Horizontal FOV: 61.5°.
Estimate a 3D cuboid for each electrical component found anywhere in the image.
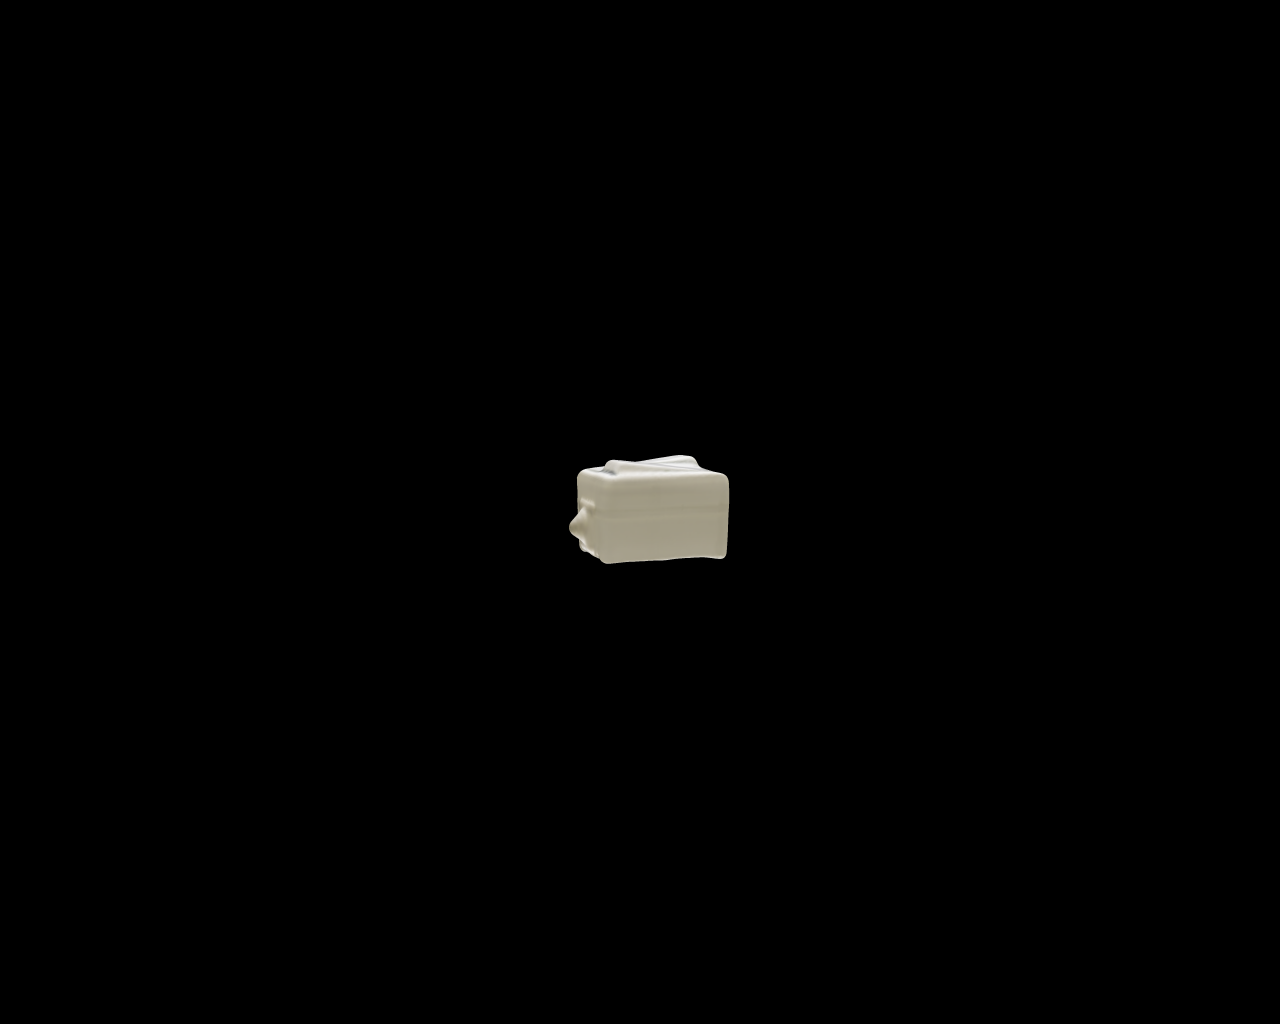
[{"bbox_3d":[0.001,-0.003,0.650,0.096,0.061,0.062,-2,8,-18],"label":"electrical component"}]
